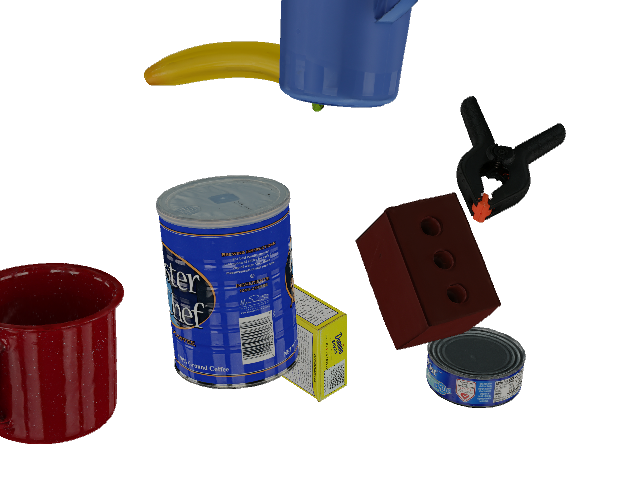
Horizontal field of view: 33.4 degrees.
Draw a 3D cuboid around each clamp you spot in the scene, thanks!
[{"bbox_3d":[0.186,-0.093,1.165,0.120,0.039,0.171,22,49,18],"label":"clamp"}]

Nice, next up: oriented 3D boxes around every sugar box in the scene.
[{"bbox_3d":[-0.048,0.082,1.091,0.048,0.093,0.176,-25,40,-34],"label":"sugar box"}]

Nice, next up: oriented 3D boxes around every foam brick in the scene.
[{"bbox_3d":[0.065,0.020,0.653,0.052,0.078,0.051,-13,-16,-27],"label":"foam brick"}]

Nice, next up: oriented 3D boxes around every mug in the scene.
[{"bbox_3d":[-0.170,0.072,0.632,0.093,0.081,0.117,12,24,22],"label":"mug"}]

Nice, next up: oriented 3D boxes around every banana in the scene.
[{"bbox_3d":[-0.080,-0.173,1.072,0.198,0.037,0.069,10,44,20],"label":"banana"}]

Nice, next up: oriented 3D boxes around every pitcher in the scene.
[{"bbox_3d":[0.032,-0.240,0.921,0.145,0.243,0.149,7,16,7],"label":"pitcher"}]

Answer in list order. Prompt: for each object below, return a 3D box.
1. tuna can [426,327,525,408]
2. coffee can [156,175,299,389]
[{"bbox_3d":[0.136,0.111,0.943,0.086,0.034,0.086,1,25,-1],"label":"tuna can"},{"bbox_3d":[-0.071,0.031,0.840,0.103,0.140,0.103,-3,22,1],"label":"coffee can"}]
